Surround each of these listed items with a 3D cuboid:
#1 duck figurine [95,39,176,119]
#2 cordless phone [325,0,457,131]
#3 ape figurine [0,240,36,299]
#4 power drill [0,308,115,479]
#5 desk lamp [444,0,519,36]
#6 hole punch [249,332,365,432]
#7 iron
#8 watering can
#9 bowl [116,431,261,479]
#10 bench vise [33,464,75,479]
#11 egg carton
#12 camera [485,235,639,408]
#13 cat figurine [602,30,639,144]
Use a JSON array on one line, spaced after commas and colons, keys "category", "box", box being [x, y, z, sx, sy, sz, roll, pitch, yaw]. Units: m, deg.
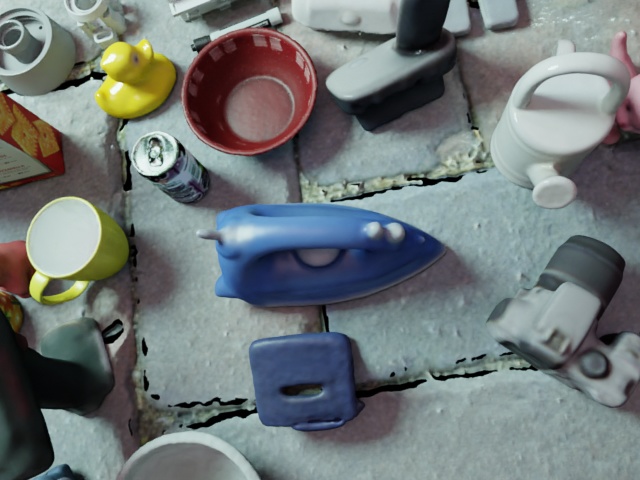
[{"category": "duck figurine", "box": [-0.234, -0.201, 0.694, 0.104, 0.086, 0.077, -37, 76, -2]}, {"category": "cordless phone", "box": [0.074, -0.206, 0.606, 0.147, 0.185, 0.094, -30, 76, 0]}, {"category": "ape figurine", "box": [-0.365, 0.032, 0.658, 0.076, 0.092, 0.077, -40, 76, -2]}, {"category": "power drill", "box": [-0.297, 0.118, 0.571, 0.075, 0.208, 0.229, -24, 76, 2]}, {"category": "desk lamp", "box": [0.168, -0.368, 0.614, 0.118, 0.214, 0.203, -11, 77, 5]}, {"category": "hole punch", "box": [-0.013, 0.146, 0.590, 0.108, 0.091, 0.101, -6, 77, 6]}, {"category": "iron", "box": [0.005, 0.002, 0.593, 0.258, 0.141, 0.118, -4, 78, 6]}, {"category": "watering can", "box": [0.236, -0.118, 0.563, 0.101, 0.194, 0.173, -14, 77, 4]}, {"category": "bowl", "box": [-0.125, 0.279, 0.584, 0.167, 0.075, 0.167, -1, 78, 7]}, {"category": "bench vise", "box": [-0.346, 0.279, 0.537, 0.121, 0.220, 0.207, 43, 86, 14]}, {"category": "egg carton", "box": [0.042, -0.300, 0.690, 0.150, 0.069, 0.107, 5, 79, 8]}, {"category": "camera", "box": [0.260, 0.072, 0.567, 0.143, 0.101, 0.137, 33, 84, 12]}, {"category": "cat figurine", "box": [0.332, -0.157, 0.599, 0.067, 0.118, 0.128, -19, 76, 3]}]
